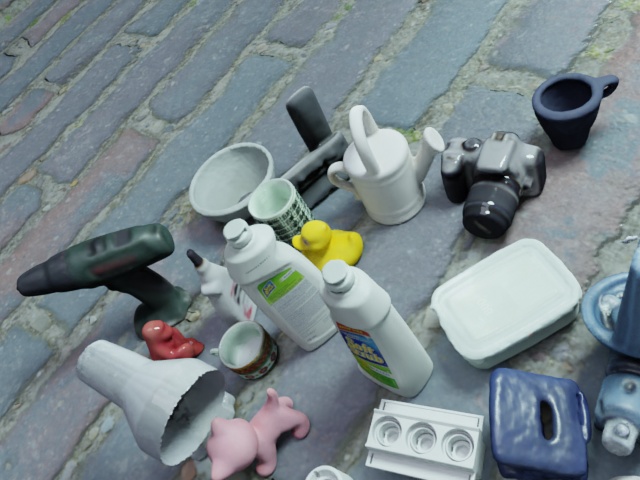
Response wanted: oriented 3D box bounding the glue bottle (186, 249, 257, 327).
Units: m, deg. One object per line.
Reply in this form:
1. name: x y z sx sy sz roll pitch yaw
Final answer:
1. glue bottle: -0.147 0.066 0.842 0.037 0.174 0.078 -12 51 19

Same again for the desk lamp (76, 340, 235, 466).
1. desk lamp: -0.198 0.208 0.733 0.202 0.214 0.118 14 63 34

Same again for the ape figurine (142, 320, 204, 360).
1. ape figurine: -0.235 0.154 0.875 0.076 0.092 0.077 -33 48 0

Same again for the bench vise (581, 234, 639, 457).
1. bench vise: 0.321 0.096 0.552 0.121 0.220 0.207 -6 53 23

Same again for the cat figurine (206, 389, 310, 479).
1. cat figurine: -0.088 0.242 0.717 0.067 0.118 0.128 30 73 39

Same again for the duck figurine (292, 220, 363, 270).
1. duck figurine: 0.008 0.003 0.870 0.104 0.086 0.077 -14 51 17

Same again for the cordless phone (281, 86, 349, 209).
1. cordless phone: -0.034 -0.154 0.943 0.148 0.186 0.093 -43 48 -8

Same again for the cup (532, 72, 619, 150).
1. cup: 0.368 -0.182 0.822 0.117 0.095 0.091 -23 49 10

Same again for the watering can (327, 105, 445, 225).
1. watering can: 0.093 -0.121 0.848 0.173 0.195 0.100 -28 48 6

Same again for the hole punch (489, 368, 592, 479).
1. hole punch: 0.233 0.194 0.609 0.100 0.091 0.108 -7 53 23

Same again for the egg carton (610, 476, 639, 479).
1. egg carton: 0.306 0.292 0.513 0.107 0.070 0.150 -3 55 25

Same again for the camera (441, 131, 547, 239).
1. camera: 0.232 -0.080 0.810 0.142 0.101 0.137 10 61 32

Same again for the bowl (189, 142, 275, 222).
1. bowl: -0.146 -0.090 1.026 0.167 0.075 0.167 -14 51 17

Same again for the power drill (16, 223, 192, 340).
1. power drill: -0.311 0.070 0.898 0.229 0.209 0.075 -29 48 5
